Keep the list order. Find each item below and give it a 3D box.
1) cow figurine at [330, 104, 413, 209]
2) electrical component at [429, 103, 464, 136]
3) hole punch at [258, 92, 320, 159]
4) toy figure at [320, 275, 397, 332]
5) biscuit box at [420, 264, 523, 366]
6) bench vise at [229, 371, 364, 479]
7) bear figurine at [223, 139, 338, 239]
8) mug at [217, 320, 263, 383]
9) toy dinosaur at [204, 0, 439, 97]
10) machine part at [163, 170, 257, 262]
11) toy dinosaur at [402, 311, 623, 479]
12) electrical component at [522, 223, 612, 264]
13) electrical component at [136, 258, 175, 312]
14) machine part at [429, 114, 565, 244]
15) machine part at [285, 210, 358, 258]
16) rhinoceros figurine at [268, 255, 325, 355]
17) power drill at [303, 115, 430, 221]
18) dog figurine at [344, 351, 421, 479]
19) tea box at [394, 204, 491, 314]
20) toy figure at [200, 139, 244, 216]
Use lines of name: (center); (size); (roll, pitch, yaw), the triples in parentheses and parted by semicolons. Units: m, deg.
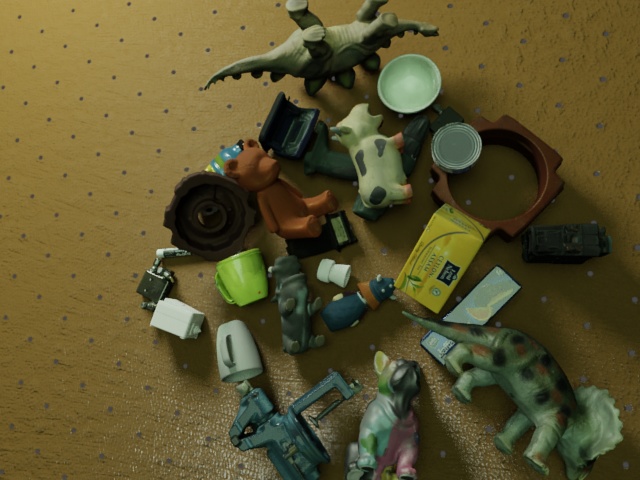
cow figurine: (0.092, -0.152, 0.977); (0.127, 0.085, 0.195); (-11, 85, 3)
electrical component: (0.247, -0.225, 1.057); (0.063, 0.021, 0.094); (-44, 75, 2)
hole punch: (-0.060, -0.221, 1.077); (0.092, 0.116, 0.142); (22, 90, -2)
toy figure: (0.074, 0.115, 1.016); (0.154, 0.064, 0.058); (-32, 38, 0)
biscuit box: (0.270, 0.136, 0.969); (0.202, 0.059, 0.063); (-46, 76, 2)
bench vise: (-0.036, 0.314, 0.972); (0.240, 0.128, 0.224); (-36, 71, -6)
bear figurine: (-0.076, -0.099, 1.005); (0.132, 0.120, 0.195); (-12, 119, 37)
mug: (-0.166, 0.209, 1.030); (0.081, 0.109, 0.107); (-25, 62, 13)
toy dinosaur: (-0.006, -0.363, 1.039); (0.472, 0.198, 0.105); (-6, 70, 1)
machine part: (-0.215, -0.048, 1.046); (0.179, 0.056, 0.179); (-5, 108, -15)
toy dinosaur: (0.332, 0.229, 0.884); (0.192, 0.131, 0.405); (-34, 80, -19)
electrical component: (0.426, 0.008, 0.931); (0.134, 0.115, 0.058); (0, 82, 14)
electrical component: (-0.340, 0.096, 1.113); (0.078, 0.045, 0.102); (30, 87, 14)
machine part: (0.321, -0.109, 0.989); (0.201, 0.087, 0.201); (44, 93, 16)
machine part: (-0.002, -0.003, 1.064); (0.139, 0.039, 0.084); (-24, 84, 5)
rhinoceros figurine: (-0.047, 0.123, 1.020); (0.073, 0.112, 0.190); (-9, 93, -22)
power drill: (0.084, -0.166, 1.059); (0.207, 0.086, 0.232); (22, 88, 7)
dog figurine: (0.120, 0.313, 0.952); (0.108, 0.191, 0.219); (17, 54, -3)
tea box: (0.215, 0.033, 0.954); (0.098, 0.068, 0.169); (32, 121, 16)
toy figure: (-0.203, -0.126, 1.103); (0.082, 0.089, 0.180); (42, 94, -15)
